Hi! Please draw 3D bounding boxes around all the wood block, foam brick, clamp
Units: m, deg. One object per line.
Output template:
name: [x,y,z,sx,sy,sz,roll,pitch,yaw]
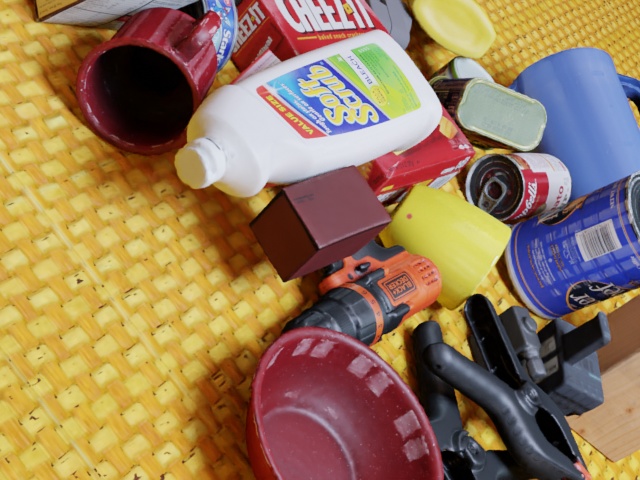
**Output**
wood block: [0.311,0.099,0.939,0.090,0.206,0.090,40,36,-11]
foam brick: [0.000,-0.013,0.767,0.078,0.051,0.053,-20,73,-42]
clamp: [0.145,0.127,0.830,0.120,0.039,0.171,-22,75,-51]
clamp: [0.112,0.170,0.812,0.164,0.036,0.209,43,33,-7]

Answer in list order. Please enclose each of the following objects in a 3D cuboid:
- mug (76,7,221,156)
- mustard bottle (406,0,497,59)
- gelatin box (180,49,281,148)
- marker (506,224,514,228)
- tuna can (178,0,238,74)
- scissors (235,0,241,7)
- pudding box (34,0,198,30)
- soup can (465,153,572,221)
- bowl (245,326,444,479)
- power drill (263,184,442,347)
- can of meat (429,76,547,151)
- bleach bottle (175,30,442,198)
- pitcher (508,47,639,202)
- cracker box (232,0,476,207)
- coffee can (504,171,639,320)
mug: [-0.116,-0.129,0.788,0.093,0.117,0.081,41,31,-16]
mustard bottle: [0.139,-0.254,1.186,0.096,0.058,0.191,34,15,-10]
gelatin box: [-0.068,-0.105,0.848,0.030,0.073,0.089,43,36,-7]
marker: [0.161,-0.008,1.044,0.120,0.020,0.020,2,56,-45]
tuna can: [-0.107,-0.174,0.861,0.033,0.086,0.086,-7,63,-48]
scissors: [-0.070,-0.250,1.004,0.096,0.016,0.201,37,34,18]
pudding box: [-0.150,-0.193,0.809,0.089,0.114,0.039,-6,85,-49]
soup can: [0.204,-0.055,1.091,0.102,0.069,0.068,-5,61,-49]
bowl: [0.006,0.141,0.712,0.162,0.055,0.162,27,41,-27]
power drill: [-0.005,0.001,0.832,0.184,0.057,0.188,-23,76,-50]
can of meat: [0.162,-0.125,1.057,0.102,0.057,0.084,18,1,-21]
bleach bottle: [-0.010,-0.083,0.783,0.102,0.068,0.250,55,40,3]
pitcher: [0.309,-0.081,1.170,0.144,0.149,0.243,23,44,-53]
cracker box: [0.029,-0.134,0.978,0.163,0.072,0.214,-18,70,-52]
coffee can: [0.262,0.007,1.015,0.102,0.141,0.103,23,55,-37]
